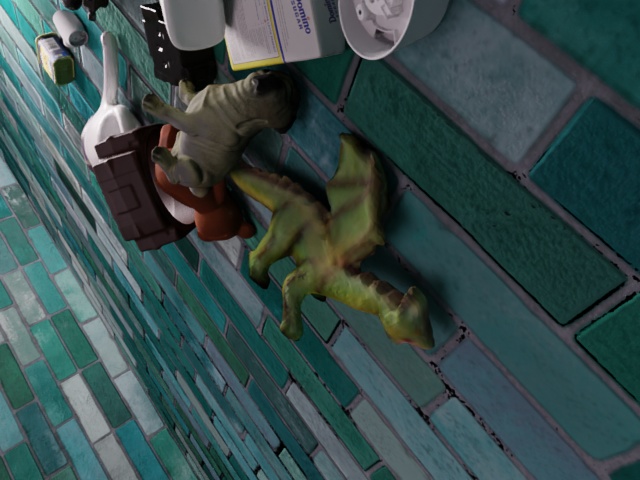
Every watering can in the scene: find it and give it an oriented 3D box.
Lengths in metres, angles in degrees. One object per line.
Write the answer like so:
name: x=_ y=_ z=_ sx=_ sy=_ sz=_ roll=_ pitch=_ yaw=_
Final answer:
watering can: x=-0.437 y=-0.244 z=1.093 sx=0.225 sy=0.105 sz=0.345 roll=7 pitch=106 yaw=53

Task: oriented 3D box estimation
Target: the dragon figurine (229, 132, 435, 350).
dragon figurine: x=0.002 y=-0.033 z=0.647 sx=0.238 sy=0.123 sz=0.415 roll=-44 pitch=69 yaw=38
